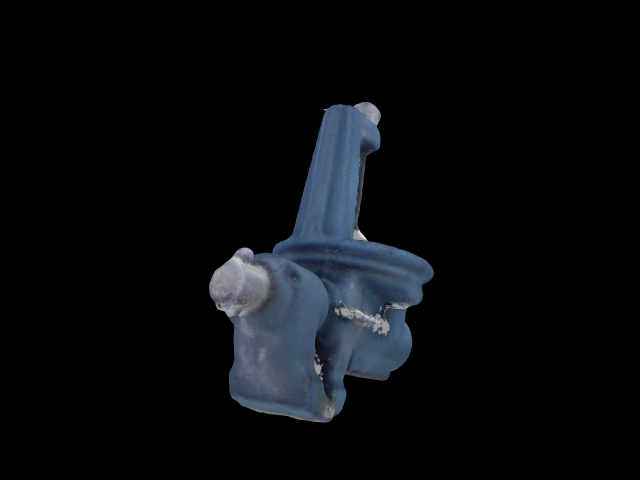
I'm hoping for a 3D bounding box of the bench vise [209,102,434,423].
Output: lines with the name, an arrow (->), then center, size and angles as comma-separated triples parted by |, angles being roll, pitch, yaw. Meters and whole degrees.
bench vise -> 0.015, 0.001, 0.397 | 0.121, 0.220, 0.208 | 0, 0, 14
